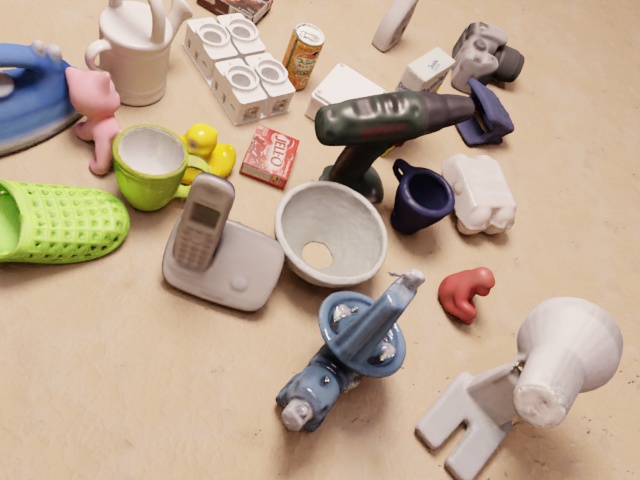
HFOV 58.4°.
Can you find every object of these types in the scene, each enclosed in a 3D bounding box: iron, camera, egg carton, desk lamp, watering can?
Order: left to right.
[{"bbox_3d":[-0.411,-0.200,0.731,0.259,0.141,0.118,-28,73,-33],"label":"iron"},{"bbox_3d":[-0.259,-0.300,0.821,0.101,0.194,0.173,25,54,-5],"label":"watering can"},{"bbox_3d":[0.264,-0.079,0.969,0.107,0.069,0.150,-2,61,-22],"label":"egg carton"},{"bbox_3d":[0.346,-0.368,1.161,0.137,0.100,0.143,19,55,-9],"label":"camera"},{"bbox_3d":[0.253,0.185,0.711,0.118,0.213,0.204,46,55,10],"label":"desk lamp"}]

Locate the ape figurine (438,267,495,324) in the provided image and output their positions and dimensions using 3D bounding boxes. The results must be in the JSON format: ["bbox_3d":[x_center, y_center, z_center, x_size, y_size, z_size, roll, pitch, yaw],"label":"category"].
[{"bbox_3d":[0.223,0.072,0.845,0.076,0.092,0.078,42,54,7],"label":"ape figurine"}]

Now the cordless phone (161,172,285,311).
[{"bbox_3d":[-0.109,0.001,0.699,0.148,0.185,0.094,19,55,-10],"label":"cordless phone"}]

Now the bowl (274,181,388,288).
[{"bbox_3d":[0.007,0.003,0.813,0.168,0.074,0.167,10,57,-16],"label":"bowl"}]

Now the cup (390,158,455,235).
[{"bbox_3d":[0.140,-0.061,0.893,0.092,0.095,0.117,-30,74,-33],"label":"cup"}]

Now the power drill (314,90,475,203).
[{"bbox_3d":[0.089,-0.141,0.852,0.230,0.208,0.075,-5,62,-24],"label":"power drill"}]

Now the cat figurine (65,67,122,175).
[{"bbox_3d":[-0.295,-0.171,0.774,0.067,0.117,0.127,-22,70,-31],"label":"cat figurine"}]

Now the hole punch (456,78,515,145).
[{"bbox_3d":[0.314,-0.244,1.078,0.101,0.091,0.108,-9,63,-26],"label":"hole punch"}]

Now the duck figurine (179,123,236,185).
[{"bbox_3d":[-0.167,-0.130,0.819,0.105,0.086,0.077,-8,63,-25],"label":"duck figurine"}]

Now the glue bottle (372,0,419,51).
[{"bbox_3d":[0.159,-0.444,1.089,0.037,0.173,0.078,41,54,6],"label":"glue bottle"}]

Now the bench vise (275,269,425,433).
[{"bbox_3d":[0.046,0.131,0.659,0.121,0.219,0.207,26,54,-4],"label":"bench vise"}]
